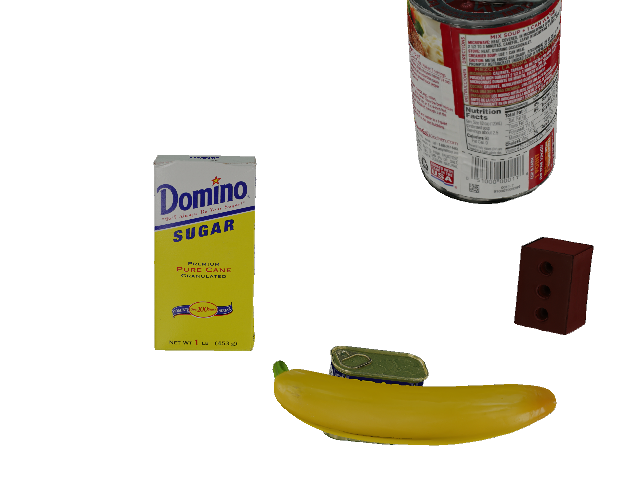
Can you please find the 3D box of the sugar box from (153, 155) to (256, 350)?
[{"bbox_3d":[-0.105,0.011,0.976,0.093,0.176,0.048,0,13,-4],"label":"sugar box"}]

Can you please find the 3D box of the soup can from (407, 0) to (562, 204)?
[{"bbox_3d":[0.076,-0.075,0.490,0.068,0.102,0.068,-5,43,5],"label":"soup can"}]

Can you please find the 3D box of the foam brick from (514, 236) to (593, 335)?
[{"bbox_3d":[0.215,0.041,0.984,0.053,0.078,0.051,11,17,32],"label":"foam brick"}]

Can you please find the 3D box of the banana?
[{"bbox_3d":[0.049,0.104,0.691,0.198,0.037,0.069,6,32,19],"label":"banana"}]

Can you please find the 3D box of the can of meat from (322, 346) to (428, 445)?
[{"bbox_3d":[0.054,0.164,1.120,0.102,0.084,0.057,7,20,-9],"label":"can of meat"}]
